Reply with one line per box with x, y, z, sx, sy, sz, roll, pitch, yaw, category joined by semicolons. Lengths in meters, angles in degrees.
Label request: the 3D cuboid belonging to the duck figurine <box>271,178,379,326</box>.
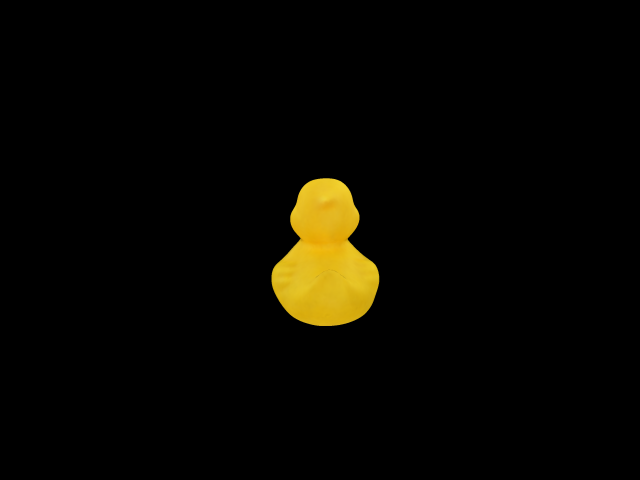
0.004;0.001;0.400;0.077;0.086;0.104;-2;27;-3;duck figurine
